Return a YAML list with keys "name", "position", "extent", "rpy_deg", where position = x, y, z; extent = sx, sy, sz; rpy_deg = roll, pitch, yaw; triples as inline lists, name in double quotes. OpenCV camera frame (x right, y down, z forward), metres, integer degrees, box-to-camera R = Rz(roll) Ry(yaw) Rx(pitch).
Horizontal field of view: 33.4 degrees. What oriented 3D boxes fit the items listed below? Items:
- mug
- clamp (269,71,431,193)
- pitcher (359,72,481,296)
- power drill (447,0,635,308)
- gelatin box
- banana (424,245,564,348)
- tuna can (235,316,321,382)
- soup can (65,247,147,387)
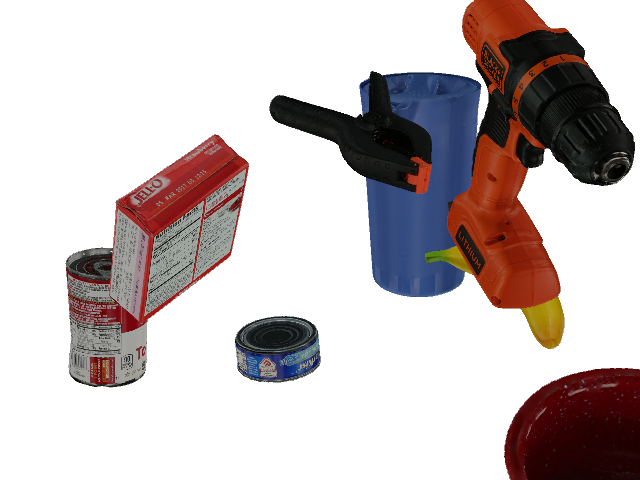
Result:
- name: "mug"
  position: [0.121, 0.107, 0.376]
  extent: [0.117, 0.081, 0.093]
  rpy_deg: [5, 37, 8]
- name: "clamp"
  position: [0.033, -0.094, 0.933]
  extent: [0.120, 0.039, 0.172]
  rpy_deg: [-17, 39, -15]
- name: "pitcher"
  position: [0.119, -0.068, 1.218]
  extent: [0.149, 0.243, 0.145]
  rpy_deg: [-5, 22, -9]
- name: "power drill"
  position: [0.137, -0.046, 0.697]
  extent: [0.057, 0.188, 0.184]
  rpy_deg: [-8, 42, -12]
- name: "gelatin box"
  position: [-0.078, -0.006, 0.581]
  extent: [0.073, 0.030, 0.089]
  rpy_deg: [-40, -20, -33]
- name: "banana"
  position: [0.188, 0.047, 1.063]
  extent: [0.069, 0.037, 0.198]
  rpy_deg: [-33, 37, -16]
- name: "tuna can"
  position: [-0.043, 0.108, 1.078]
  extent: [0.086, 0.034, 0.086]
  rpy_deg: [-4, 21, 1]
- name: "soup can"
  position: [-0.181, 0.065, 0.905]
  extent: [0.068, 0.102, 0.068]
  rpy_deg: [4, 19, -1]
